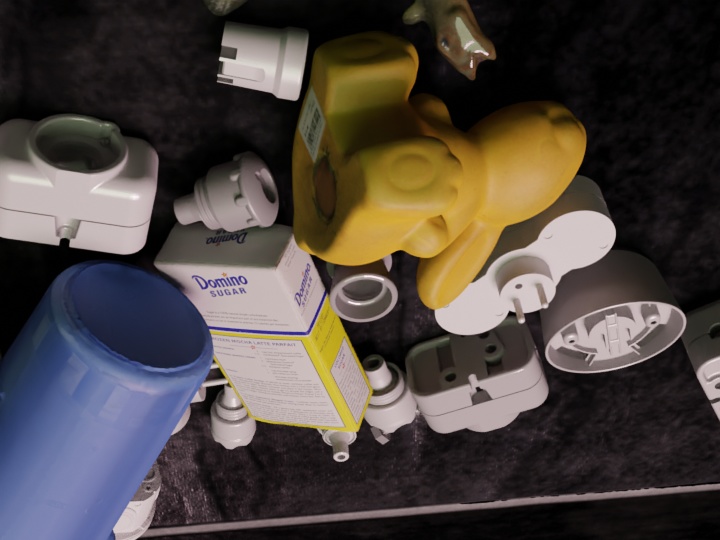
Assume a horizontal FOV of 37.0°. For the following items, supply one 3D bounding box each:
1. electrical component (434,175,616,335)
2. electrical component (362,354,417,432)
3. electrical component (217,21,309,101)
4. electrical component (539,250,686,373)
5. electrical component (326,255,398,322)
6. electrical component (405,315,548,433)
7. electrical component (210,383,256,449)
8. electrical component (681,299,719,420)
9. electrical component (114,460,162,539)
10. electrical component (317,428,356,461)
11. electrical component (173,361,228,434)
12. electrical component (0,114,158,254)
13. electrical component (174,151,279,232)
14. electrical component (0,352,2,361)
[{"bbox_3d":[0.109,0.003,0.717,0.138,0.073,0.052,-36,128,26],"label":"electrical component"},{"bbox_3d":[0.017,0.090,0.812,0.043,0.043,0.062,-14,133,7],"label":"electrical component"},{"bbox_3d":[-0.055,-0.118,0.602,0.046,0.040,0.040,9,133,-7],"label":"electrical component"},{"bbox_3d":[0.176,0.035,0.763,0.099,0.064,0.099,-4,135,-4],"label":"electrical component"},{"bbox_3d":[0.000,0.000,0.713,0.045,0.055,0.045,-4,134,-4],"label":"electrical component"},{"bbox_3d":[0.089,0.081,0.805,0.095,0.053,0.059,-18,134,11],"label":"electrical component"},{"bbox_3d":[-0.097,0.106,0.821,0.035,0.035,0.061,-1,132,-6],"label":"electrical component"},{"bbox_3d":[0.281,0.067,0.811,0.054,0.059,0.095,-24,132,16],"label":"electrical component"},{"bbox_3d":[-0.196,0.170,0.840,0.080,0.080,0.051,12,126,-18],"label":"electrical component"},{"bbox_3d":[-0.017,0.118,0.823,0.035,0.061,0.035,-3,134,-3],"label":"electrical component"},{"bbox_3d":[-0.136,0.080,0.783,0.079,0.043,0.077,-9,135,2],"label":"electrical component"},{"bbox_3d":[-0.171,-0.053,0.641,0.095,0.053,0.059,8,133,-15],"label":"electrical component"},{"bbox_3d":[-0.085,-0.044,0.668,0.062,0.048,0.048,-15,135,17],"label":"electrical component"},{"bbox_3d":[-0.277,0.046,0.709,0.051,0.080,0.080,-18,134,3],"label":"electrical component"}]
